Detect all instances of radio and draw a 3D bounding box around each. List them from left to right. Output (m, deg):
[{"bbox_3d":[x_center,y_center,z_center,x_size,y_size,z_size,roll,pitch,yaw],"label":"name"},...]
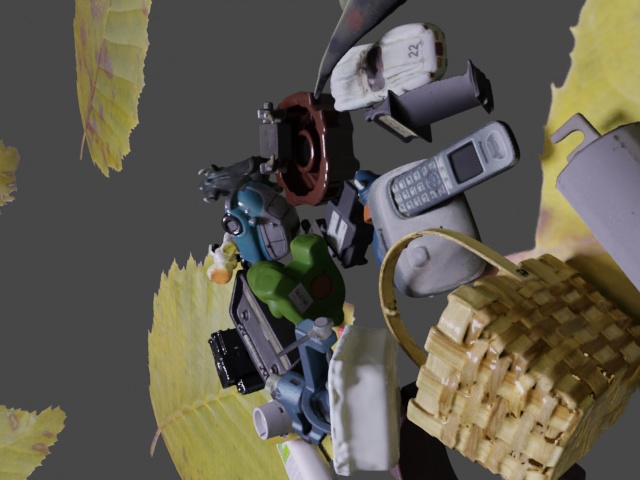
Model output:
[{"bbox_3d":[-0.089,0.168,0.989,0.230,0.073,0.131,56,141,34],"label":"radio"}]

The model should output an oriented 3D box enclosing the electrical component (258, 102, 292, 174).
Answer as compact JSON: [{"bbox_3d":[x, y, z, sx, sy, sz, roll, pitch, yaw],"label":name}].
[{"bbox_3d":[-0.071,-0.149,0.791,0.078,0.045,0.102,27,120,53],"label":"electrical component"}]

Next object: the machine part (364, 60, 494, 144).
[{"bbox_3d":[0.120,-0.141,0.576,0.139,0.084,0.039,-14,57,50],"label":"machine part"}]

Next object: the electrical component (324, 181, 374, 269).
[{"bbox_3d":[0.043,-0.028,0.745,0.075,0.048,0.119,46,135,41],"label":"electrical component"}]

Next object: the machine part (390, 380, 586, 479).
[{"bbox_3d":[0.171,0.258,0.597,0.202,0.087,0.200,31,124,49],"label":"machine part"}]

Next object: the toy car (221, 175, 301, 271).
[{"bbox_3d":[-0.085,-0.020,0.867,0.103,0.109,0.161,1,125,23],"label":"toy car"}]

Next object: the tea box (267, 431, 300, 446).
[{"bbox_3d":[-0.027,0.292,0.908,0.169,0.098,0.068,-46,61,54],"label":"tea box"}]

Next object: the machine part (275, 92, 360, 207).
[{"bbox_3d":[-0.012,-0.133,0.795,0.180,0.056,0.179,23,118,54],"label":"machine part"}]

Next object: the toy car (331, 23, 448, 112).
[{"bbox_3d":[0.071,-0.201,0.641,0.202,0.056,0.073,4,103,57],"label":"toy car"}]

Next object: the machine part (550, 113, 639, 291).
[{"bbox_3d":[0.255,0.000,0.391,0.243,0.079,0.079,64,145,25],"label":"machine part"}]

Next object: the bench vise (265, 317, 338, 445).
[{"bbox_3d":[0.006,0.187,0.722,0.224,0.129,0.240,24,140,41],"label":"bench vise"}]

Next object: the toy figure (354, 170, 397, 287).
[{"bbox_3d":[0.085,-0.019,0.671,0.064,0.058,0.154,139,114,-79],"label":"toy figure"}]

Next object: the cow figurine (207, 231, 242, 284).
[{"bbox_3d":[-0.152,-0.001,0.985,0.167,0.068,0.098,-48,32,9],"label":"cow figurine"}]

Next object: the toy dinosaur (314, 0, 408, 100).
[{"bbox_3d":[0.076,-0.331,0.525,0.192,0.131,0.404,35,128,51],"label":"toy dinosaur"}]

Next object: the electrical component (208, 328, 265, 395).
[{"bbox_3d":[-0.147,0.235,1.064,0.134,0.115,0.058,64,149,23],"label":"electrical component"}]

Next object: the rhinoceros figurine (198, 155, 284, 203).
[{"bbox_3d":[-0.149,-0.106,0.968,0.190,0.112,0.073,-4,98,50],"label":"rhinoceros figurine"}]

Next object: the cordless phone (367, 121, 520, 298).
[{"bbox_3d":[0.144,-0.028,0.558,0.184,0.089,0.146,-31,72,52],"label":"cordless phone"}]

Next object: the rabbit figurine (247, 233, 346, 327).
[{"bbox_3d":[-0.037,0.068,0.810,0.159,0.121,0.170,46,159,-27],"label":"rabbit figurine"}]

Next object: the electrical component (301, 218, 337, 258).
[{"bbox_3d":[-0.002,-0.003,0.849,0.094,0.021,0.063,63,145,26],"label":"electrical component"}]
